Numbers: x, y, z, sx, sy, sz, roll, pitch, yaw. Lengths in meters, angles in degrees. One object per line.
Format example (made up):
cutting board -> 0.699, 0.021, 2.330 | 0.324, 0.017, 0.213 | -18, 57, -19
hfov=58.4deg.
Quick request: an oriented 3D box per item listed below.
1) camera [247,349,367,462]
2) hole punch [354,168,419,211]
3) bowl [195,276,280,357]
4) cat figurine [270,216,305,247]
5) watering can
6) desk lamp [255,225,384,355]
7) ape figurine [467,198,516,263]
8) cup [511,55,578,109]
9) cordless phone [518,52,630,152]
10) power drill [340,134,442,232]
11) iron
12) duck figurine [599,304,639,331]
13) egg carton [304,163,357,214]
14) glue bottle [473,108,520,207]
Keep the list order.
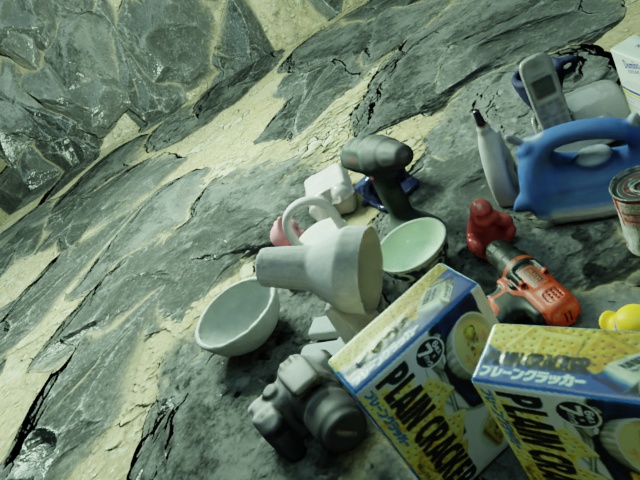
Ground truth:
camera -> -0.013, 0.224, 0.756 | 0.143, 0.101, 0.136 | -40, 30, -11
hole punch -> 0.121, -0.123, 1.137 | 0.109, 0.091, 0.100 | -40, 30, -10
bowl -> -0.132, 0.146, 1.011 | 0.167, 0.075, 0.167 | -24, 31, 16
cat figurine -> -0.059, 0.012, 1.091 | 0.067, 0.118, 0.127 | -24, 31, 17
watering can -> 0.007, 0.004, 0.960 | 0.101, 0.194, 0.172 | -36, 30, -4
desk lamp -> 0.016, 0.083, 0.818 | 0.202, 0.214, 0.118 | -14, 36, 31
ape figurine -> 0.251, -0.022, 0.863 | 0.077, 0.092, 0.076 | -26, 31, 13
cup -> 0.427, -0.284, 1.066 | 0.117, 0.095, 0.091 | -23, 32, 19
cordless phone -> 0.405, -0.228, 0.917 | 0.147, 0.185, 0.094 | -26, 31, 14
power drill -> 0.124, -0.094, 0.974 | 0.076, 0.209, 0.228 | -40, 30, -10
iron -> 0.396, -0.119, 0.811 | 0.257, 0.142, 0.119 | -10, 37, 35
duck figurine -> 0.341, 0.105, 0.597 | 0.077, 0.086, 0.104 | -45, 32, -18
egg carton -> 0.022, -0.101, 1.224 | 0.107, 0.070, 0.150 | -29, 30, 9
glue bottle -> 0.280, -0.139, 0.921 | 0.037, 0.173, 0.078 | -11, 37, 34
